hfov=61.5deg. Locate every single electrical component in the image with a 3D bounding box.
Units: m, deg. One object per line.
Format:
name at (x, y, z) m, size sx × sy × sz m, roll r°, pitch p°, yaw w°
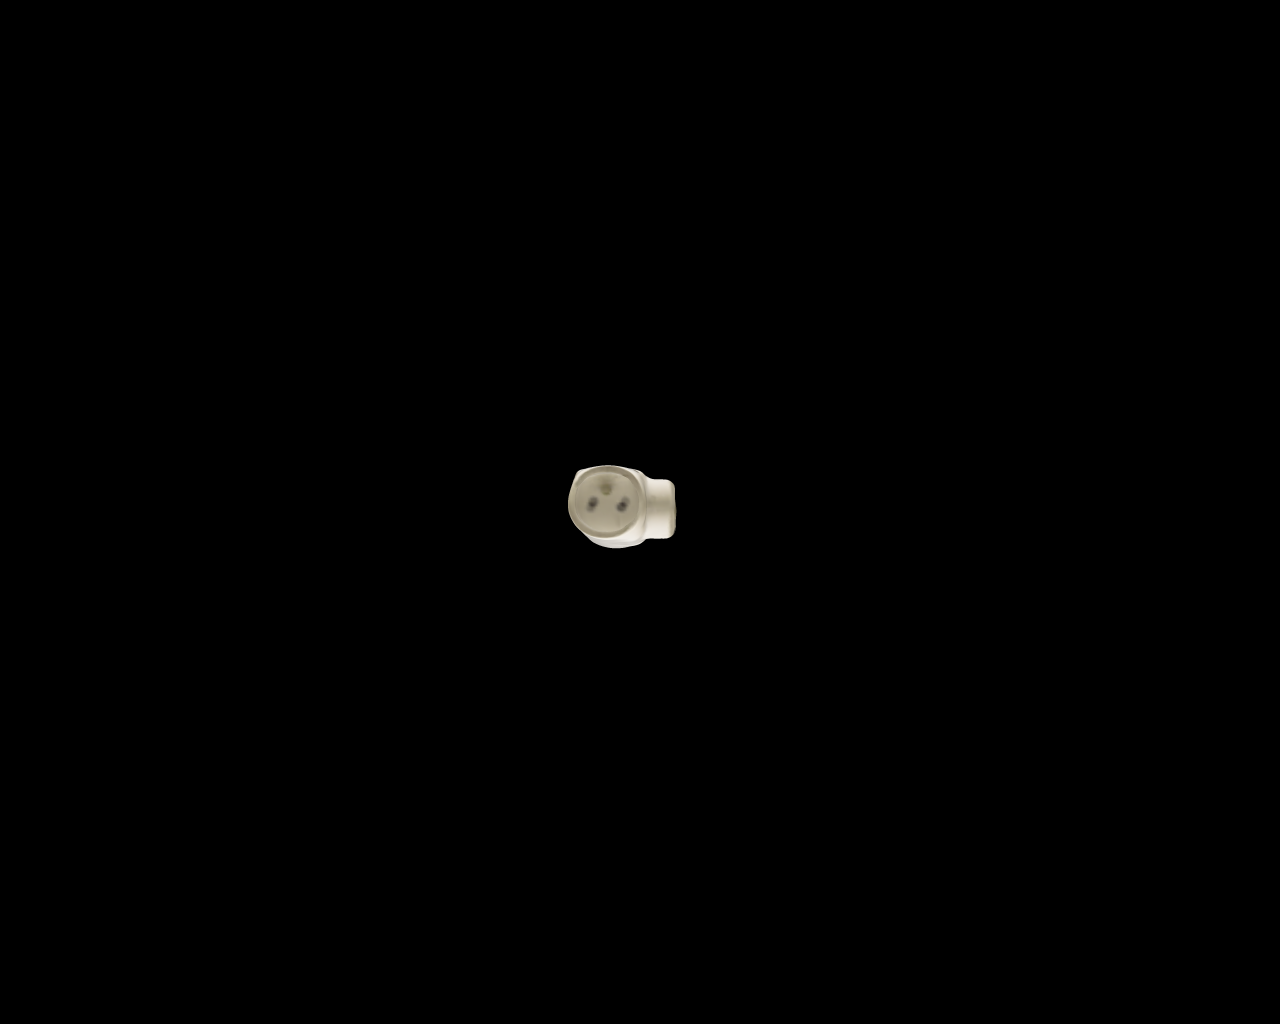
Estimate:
electrical component at (0.001, -0.003, 0.650) m, size 0.079 × 0.043 × 0.077 m, roll 0°, pitch -7°, yaw 4°
